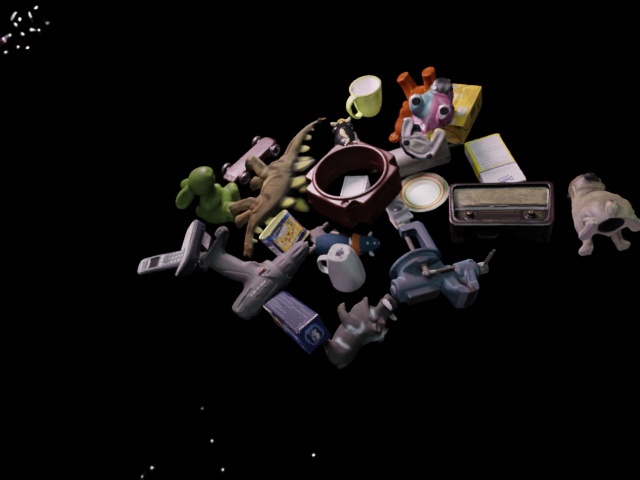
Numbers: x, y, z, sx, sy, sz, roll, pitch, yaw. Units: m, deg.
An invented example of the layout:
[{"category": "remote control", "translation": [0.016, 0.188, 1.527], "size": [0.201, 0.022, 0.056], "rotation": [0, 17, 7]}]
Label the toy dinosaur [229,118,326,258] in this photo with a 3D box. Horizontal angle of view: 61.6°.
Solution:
[{"category": "toy dinosaur", "translation": [-0.108, -0.159, 1.461], "size": [0.199, 0.105, 0.471], "rotation": [9, 65, 16]}]

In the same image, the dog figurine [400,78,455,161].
[{"category": "dog figurine", "translation": [0.280, -0.306, 1.350], "size": [0.109, 0.191, 0.219], "rotation": [18, 25, 13]}]

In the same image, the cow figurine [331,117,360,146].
[{"category": "cow figurine", "translation": [0.068, -0.292, 1.509], "size": [0.068, 0.098, 0.167], "rotation": [-21, 49, 10]}]

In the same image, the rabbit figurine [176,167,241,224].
[{"category": "rabbit figurine", "translation": [-0.308, -0.134, 1.458], "size": [0.159, 0.170, 0.121], "rotation": [-5, 51, 14]}]

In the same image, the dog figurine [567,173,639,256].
[{"category": "dog figurine", "translation": [0.578, -0.086, 1.128], "size": [0.121, 0.172, 0.190], "rotation": [-4, 58, 2]}]

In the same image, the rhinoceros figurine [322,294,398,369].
[{"category": "rhinoceros figurine", "translation": [0.084, 0.185, 1.133], "size": [0.190, 0.073, 0.112], "rotation": [-44, 51, -17]}]

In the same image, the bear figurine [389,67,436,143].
[{"category": "bear figurine", "translation": [0.255, -0.367, 1.490], "size": [0.120, 0.131, 0.196], "rotation": [3, 47, 42]}]

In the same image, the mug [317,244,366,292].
[{"category": "mug", "translation": [0.045, 0.054, 1.229], "size": [0.110, 0.107, 0.081], "rotation": [15, 57, 26]}]

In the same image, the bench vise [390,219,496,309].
[{"category": "bench vise", "translation": [0.240, 0.041, 1.170], "size": [0.224, 0.128, 0.241], "rotation": [-21, 53, -2]}]

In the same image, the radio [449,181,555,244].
[{"category": "radio", "translation": [0.409, -0.061, 1.222], "size": [0.230, 0.073, 0.131], "rotation": [0, 52, 19]}]

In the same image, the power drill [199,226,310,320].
[{"category": "power drill", "translation": [-0.163, 0.053, 1.262], "size": [0.207, 0.086, 0.232], "rotation": [34, 90, 4]}]

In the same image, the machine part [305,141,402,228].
[{"category": "machine part", "translation": [0.081, -0.140, 1.305], "size": [0.202, 0.087, 0.201], "rotation": [28, 65, 37]}]

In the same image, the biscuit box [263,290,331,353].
[{"category": "biscuit box", "translation": [-0.052, 0.170, 1.145], "size": [0.063, 0.059, 0.203], "rotation": [-38, 22, -14]}]

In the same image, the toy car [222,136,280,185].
[{"category": "toy car", "translation": [-0.202, -0.230, 1.578], "size": [0.089, 0.053, 0.202], "rotation": [28, 61, 23]}]

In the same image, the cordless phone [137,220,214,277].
[{"category": "cordless phone", "translation": [-0.384, 0.032, 1.411], "size": [0.184, 0.088, 0.147], "rotation": [-10, 50, 16]}]

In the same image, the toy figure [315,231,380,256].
[{"category": "toy figure", "translation": [0.066, 0.011, 1.287], "size": [0.155, 0.064, 0.058], "rotation": [-1, 18, 6]}]

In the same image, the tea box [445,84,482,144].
[{"category": "tea box", "translation": [0.372, -0.346, 1.468], "size": [0.098, 0.068, 0.169], "rotation": [16, 58, 28]}]

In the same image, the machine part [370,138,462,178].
[{"category": "machine part", "translation": [0.248, -0.212, 1.397], "size": [0.243, 0.079, 0.079], "rotation": [-19, 49, 5]}]

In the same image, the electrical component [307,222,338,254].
[{"category": "electrical component", "translation": [-0.003, -0.004, 1.348], "size": [0.094, 0.021, 0.063], "rotation": [-38, 51, -12]}]
